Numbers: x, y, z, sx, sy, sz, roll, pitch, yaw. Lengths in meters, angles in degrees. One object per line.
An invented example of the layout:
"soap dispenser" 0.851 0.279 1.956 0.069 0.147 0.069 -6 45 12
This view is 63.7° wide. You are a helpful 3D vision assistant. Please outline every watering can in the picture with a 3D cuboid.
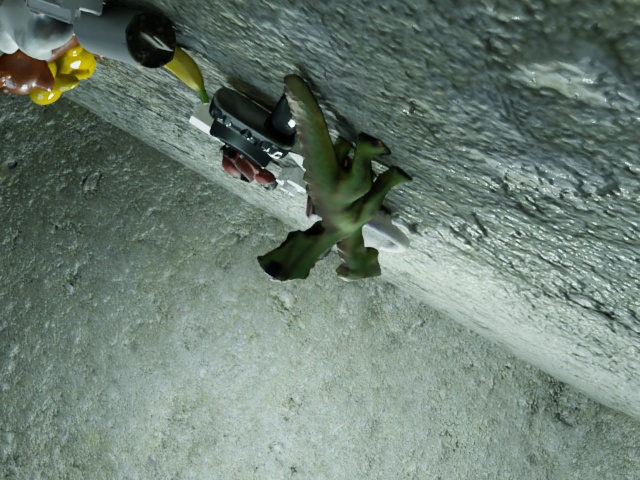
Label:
"watering can" 0.066 -0.039 1.118 0.223 0.104 0.347 32 174 -12

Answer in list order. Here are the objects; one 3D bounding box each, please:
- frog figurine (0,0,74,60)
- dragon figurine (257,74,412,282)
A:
"frog figurine" -0.471 -0.346 0.820 0.138 0.157 0.124 62 -151 3
"dragon figurine" 0.002 -0.038 0.753 0.123 0.243 0.405 31 178 39
